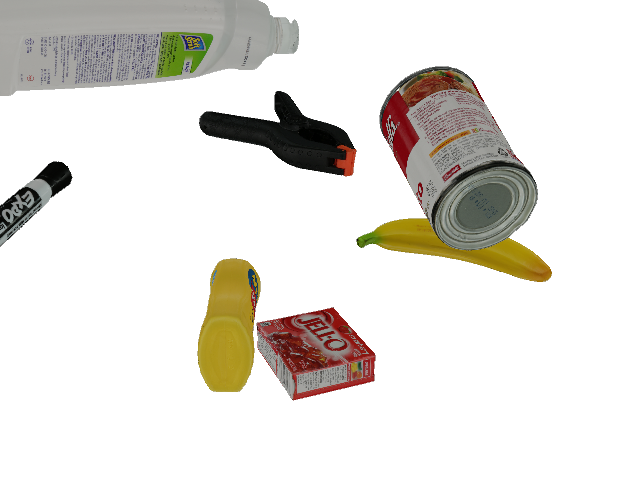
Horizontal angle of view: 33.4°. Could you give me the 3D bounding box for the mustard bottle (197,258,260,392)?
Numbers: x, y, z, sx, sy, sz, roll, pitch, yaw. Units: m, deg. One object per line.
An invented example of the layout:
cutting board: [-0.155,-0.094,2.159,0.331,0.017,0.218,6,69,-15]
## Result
mustard bottle: [-0.097,0.075,1.167,0.058,0.096,0.191,0,28,0]

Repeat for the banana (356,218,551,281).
banana: [0.140,0.009,1.100,0.198,0.037,0.069,9,36,12]

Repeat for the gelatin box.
gelatin box: [-0.005,0.092,0.888,0.073,0.030,0.089,-10,27,-20]

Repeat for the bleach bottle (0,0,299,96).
bleach bottle: [-0.144,-0.168,0.889,0.250,0.068,0.103,-2,-27,-16]

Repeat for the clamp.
clamp: [-0.039,-0.106,1.081,0.120,0.039,0.172,-22,37,-30]

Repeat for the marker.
marker: [-0.188,-0.017,0.654,0.020,0.020,0.121,0,30,21]

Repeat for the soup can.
soup can: [0.084,-0.051,0.659,0.068,0.069,0.102,0,42,-21]
